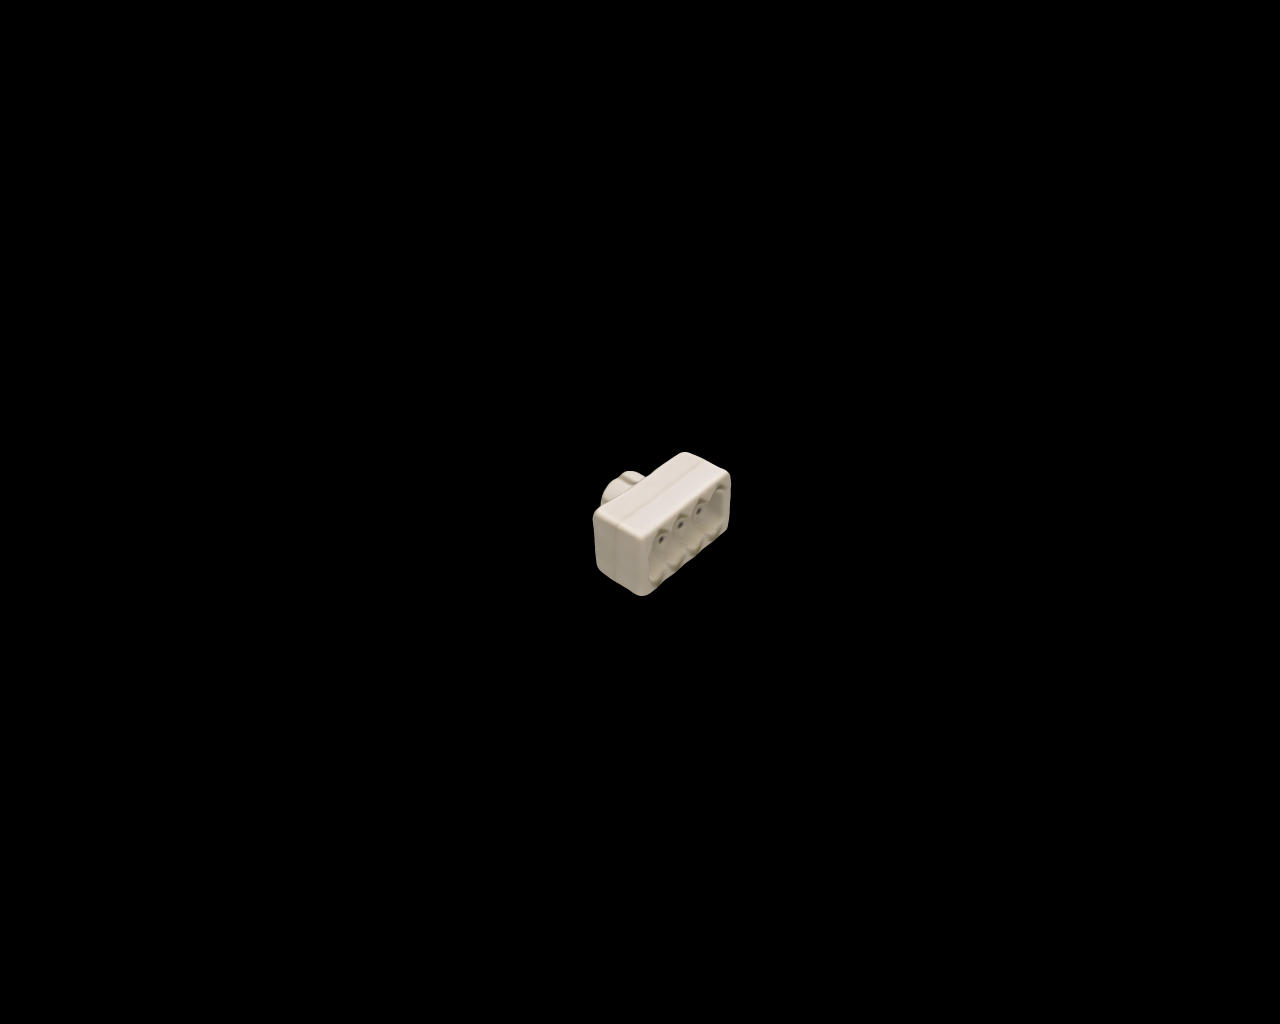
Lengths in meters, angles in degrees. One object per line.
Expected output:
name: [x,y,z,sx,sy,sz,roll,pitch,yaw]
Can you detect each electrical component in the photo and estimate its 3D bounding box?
electrical component: [0.001,-0.003,0.650,0.076,0.047,0.083,31,49,31]
